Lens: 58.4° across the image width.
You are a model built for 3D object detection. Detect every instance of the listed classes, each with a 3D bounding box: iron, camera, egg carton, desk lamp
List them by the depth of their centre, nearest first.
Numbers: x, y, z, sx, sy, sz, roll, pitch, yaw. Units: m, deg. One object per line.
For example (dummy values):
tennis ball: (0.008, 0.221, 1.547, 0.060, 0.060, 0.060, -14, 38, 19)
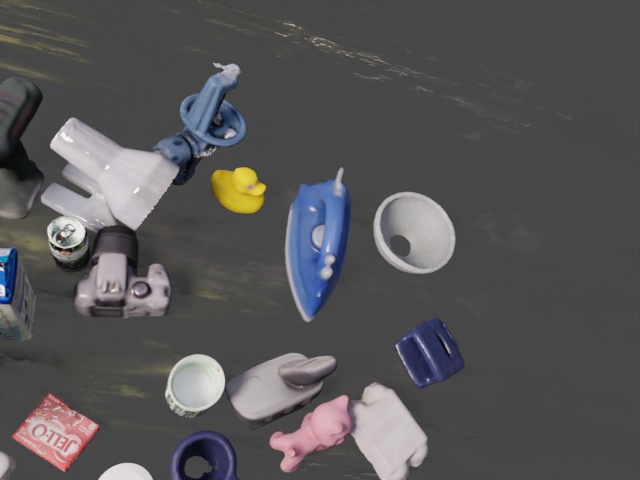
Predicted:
desk lamp: (-0.329, -0.088, 0.888, 0.203, 0.213, 0.118, 28, 61, -5)
camera: (-0.305, 0.047, 0.900, 0.143, 0.100, 0.137, 3, 66, -18)
egg carton: (0.106, 0.315, 0.937, 0.107, 0.069, 0.150, -33, 80, -28)
iron: (0.009, 0.004, 1.004, 0.119, 0.141, 0.258, 11, 64, -14)

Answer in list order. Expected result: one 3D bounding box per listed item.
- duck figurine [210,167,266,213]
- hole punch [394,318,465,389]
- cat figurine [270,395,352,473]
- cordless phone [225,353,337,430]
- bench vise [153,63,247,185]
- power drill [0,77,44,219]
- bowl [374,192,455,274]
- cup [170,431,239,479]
duck figurine: (-0.144, -0.101, 1.031, 0.104, 0.086, 0.077, 28, 61, -5)
hole punch: (0.202, 0.194, 1.013, 0.101, 0.091, 0.108, -22, 75, -26)
cat figurine: (-0.004, 0.297, 0.880, 0.128, 0.117, 0.067, -28, 77, -27)
cordless phone: (-0.056, 0.214, 0.861, 0.148, 0.185, 0.094, -22, 75, -26)
bench vise: (-0.196, -0.191, 0.977, 0.121, 0.219, 0.207, 29, 61, -4)
power drill: (-0.476, -0.118, 0.854, 0.076, 0.208, 0.229, 16, 62, -11)
bowl: (0.170, -0.004, 1.102, 0.168, 0.074, 0.167, 8, 64, -16)
cup: (-0.160, 0.333, 0.823, 0.118, 0.095, 0.092, 32, 60, -3)
